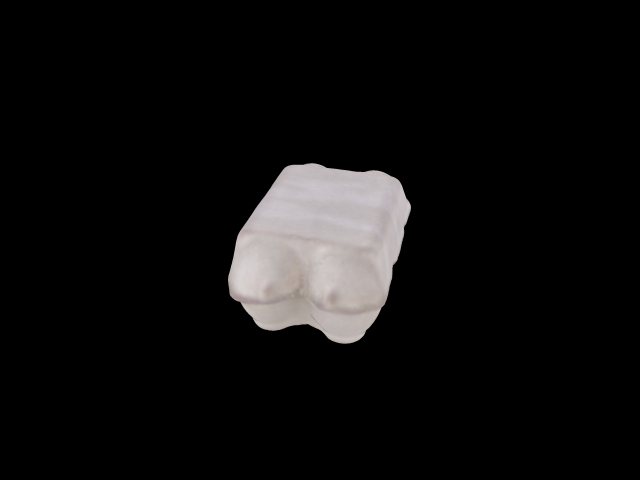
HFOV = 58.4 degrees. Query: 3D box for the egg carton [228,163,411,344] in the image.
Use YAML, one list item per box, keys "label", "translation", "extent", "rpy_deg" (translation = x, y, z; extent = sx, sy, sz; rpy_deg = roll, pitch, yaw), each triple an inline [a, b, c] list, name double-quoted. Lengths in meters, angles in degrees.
- label: "egg carton"
  translation: [0.004, 0.001, 0.400]
  extent: [0.107, 0.069, 0.150]
  rpy_deg: [8, 35, 12]
